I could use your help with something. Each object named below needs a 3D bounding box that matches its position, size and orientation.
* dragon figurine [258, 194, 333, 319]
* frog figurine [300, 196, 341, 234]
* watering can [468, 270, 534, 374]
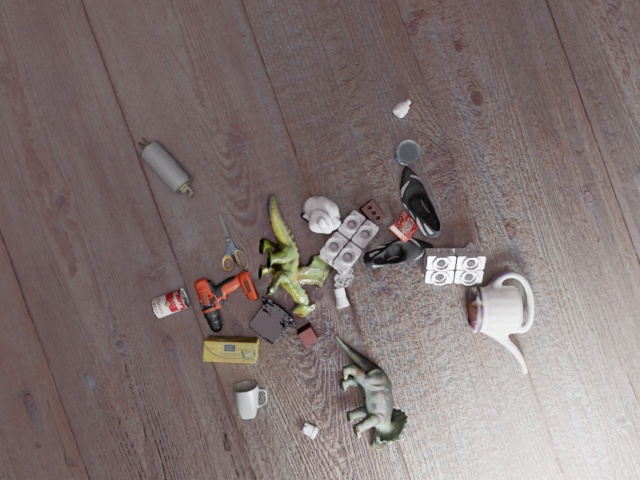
[{"bbox_3d":[-0.072,0.061,1.701,0.243,0.122,0.410,4,91,-20],"label":"dragon figurine"},{"bbox_3d":[0.005,-0.084,1.660,0.123,0.159,0.137,-44,93,-3],"label":"frog figurine"},{"bbox_3d":[0.601,0.274,1.713,0.224,0.104,0.348,0,90,-2],"label":"watering can"}]
